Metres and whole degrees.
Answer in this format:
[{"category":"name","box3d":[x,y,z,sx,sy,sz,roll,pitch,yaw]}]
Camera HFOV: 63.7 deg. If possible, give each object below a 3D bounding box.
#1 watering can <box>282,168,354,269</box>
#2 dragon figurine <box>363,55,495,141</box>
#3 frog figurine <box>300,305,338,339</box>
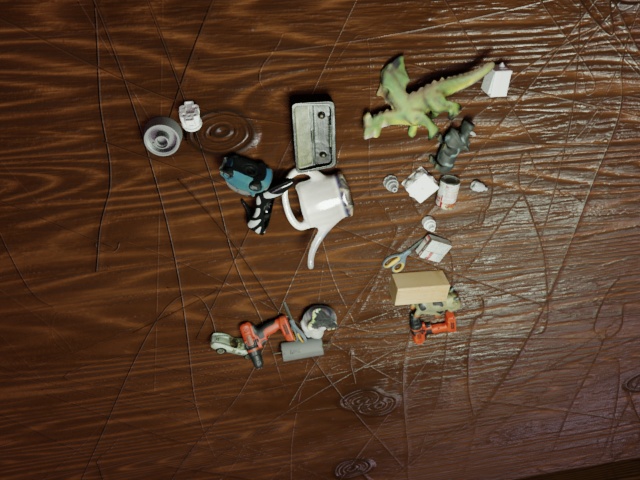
[{"category":"watering can","box3d":[0.005,-0.085,1.686,0.224,0.343,0.105,-16,18,2]},{"category":"dragon figurine","box3d":[0.288,-0.438,1.521,0.240,0.406,0.125,36,20,-22]},{"category":"frog figurine","box3d":[-0.009,0.320,2.011,0.138,0.124,0.157,-20,-12,-18]}]
